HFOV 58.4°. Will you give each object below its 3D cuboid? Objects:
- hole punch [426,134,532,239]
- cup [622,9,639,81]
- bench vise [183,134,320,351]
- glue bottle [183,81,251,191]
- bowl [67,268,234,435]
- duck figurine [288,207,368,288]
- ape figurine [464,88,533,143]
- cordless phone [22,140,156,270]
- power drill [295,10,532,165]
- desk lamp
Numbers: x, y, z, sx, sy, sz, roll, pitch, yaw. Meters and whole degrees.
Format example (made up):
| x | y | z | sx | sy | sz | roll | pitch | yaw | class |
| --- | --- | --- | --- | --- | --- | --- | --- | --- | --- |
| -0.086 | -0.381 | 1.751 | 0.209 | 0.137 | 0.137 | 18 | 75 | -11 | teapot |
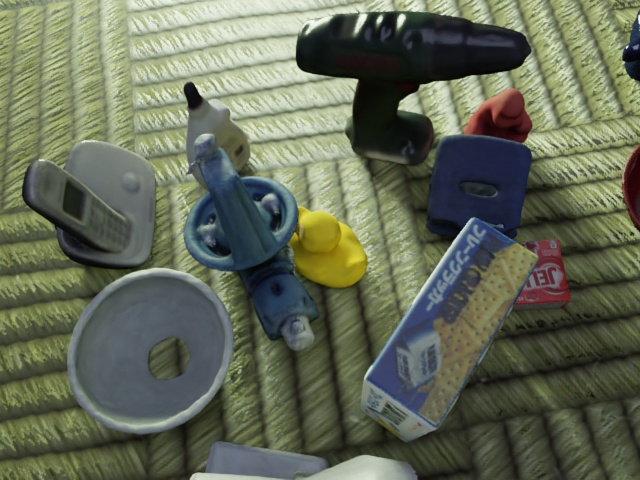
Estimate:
| x | y | z | sx | sy | sz | roll | pitch | yaw | class |
| --- | --- | --- | --- | --- | --- | --- | --- | --- | --- |
| 0.178 | -0.056 | 0.644 | 0.108 | 0.091 | 0.101 | 8 | 69 | 6 | hole punch |
| 0.407 | -0.230 | 0.701 | 0.118 | 0.095 | 0.091 | -29 | 70 | -9 | cup |
| -0.056 | -0.002 | 0.564 | 0.207 | 0.220 | 0.121 | 42 | 76 | 17 | bench vise |
| -0.123 | -0.120 | 0.639 | 0.037 | 0.173 | 0.078 | 36 | 74 | 15 | glue bottle |
| -0.167 | 0.118 | 0.599 | 0.167 | 0.075 | 0.167 | -1 | 68 | 2 | bowl |
| 0.006 | 0.002 | 0.631 | 0.104 | 0.086 | 0.077 | 37 | 75 | 16 | duck figurine |
| 0.214 | -0.143 | 0.677 | 0.077 | 0.092 | 0.076 | 9 | 69 | 6 | ape figurine |
| -0.246 | -0.057 | 0.613 | 0.094 | 0.185 | 0.147 | -6 | 68 | 0 | cordless phone |
| 0.090 | -0.168 | 0.630 | 0.229 | 0.208 | 0.076 | 12 | 69 | 7 | power drill |
| -0.023 | 0.233 | 0.472 | 0.203 | 0.213 | 0.118 | 7 | 69 | 5 | desk lamp |
